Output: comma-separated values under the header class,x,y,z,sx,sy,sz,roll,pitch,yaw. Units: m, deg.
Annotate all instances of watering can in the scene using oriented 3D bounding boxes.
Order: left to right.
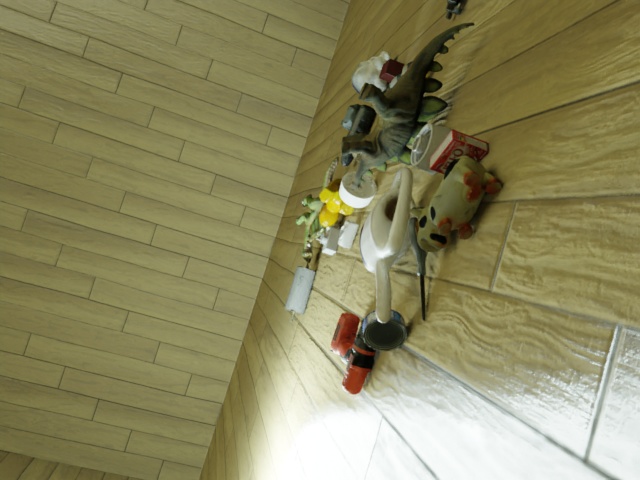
class,x,y,z,sx,sy,sz,roll,pitch,yaw
watering can,0.138,0.016,1.085,0.221,0.104,0.353,108,176,-69

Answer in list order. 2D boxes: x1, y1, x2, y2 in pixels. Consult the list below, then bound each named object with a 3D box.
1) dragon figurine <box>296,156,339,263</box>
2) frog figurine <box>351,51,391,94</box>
class,x,y,z,sx,sy,sz,roll,pitch,yaw
dragon figurine,0.006,-0.099,1.957,0.248,0.122,0.403,-108,35,-59
frog figurine,0.190,-0.580,1.801,0.156,0.123,0.140,-52,55,38
